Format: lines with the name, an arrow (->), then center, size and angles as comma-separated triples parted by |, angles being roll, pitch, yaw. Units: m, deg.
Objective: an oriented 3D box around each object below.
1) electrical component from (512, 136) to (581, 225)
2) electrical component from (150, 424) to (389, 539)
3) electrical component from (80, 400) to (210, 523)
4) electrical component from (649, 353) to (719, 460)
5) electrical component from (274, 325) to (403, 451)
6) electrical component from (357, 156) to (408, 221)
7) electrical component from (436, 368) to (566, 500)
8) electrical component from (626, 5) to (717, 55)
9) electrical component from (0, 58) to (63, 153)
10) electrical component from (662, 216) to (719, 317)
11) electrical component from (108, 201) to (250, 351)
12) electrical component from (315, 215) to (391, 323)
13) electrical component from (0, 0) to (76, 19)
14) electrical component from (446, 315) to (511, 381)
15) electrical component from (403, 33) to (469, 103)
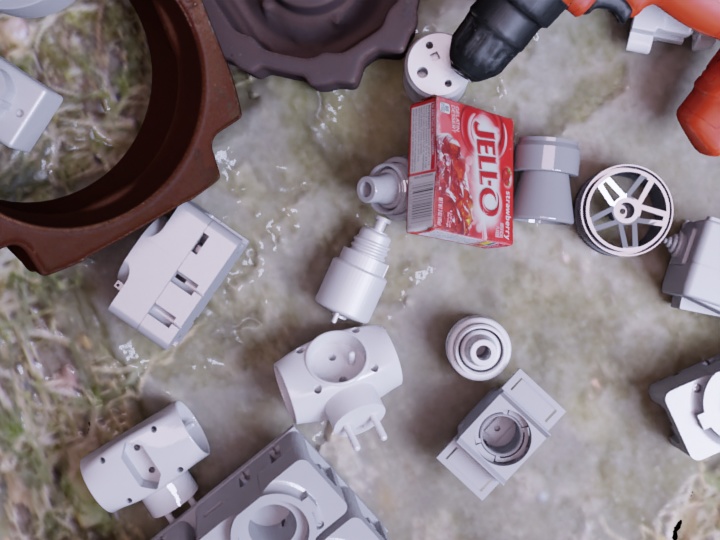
electrical component -> 0.125, -0.060, 0.727 | 0.045, 0.045, 0.055 | 6, 90, 2
electrical component -> -0.080, 0.208, 0.712 | 0.186, 0.060, 0.105 | -39, 107, 1
electrical component -> -0.137, 0.142, 0.737 | 0.077, 0.043, 0.079 | -31, 98, 1
electrical component -> 0.249, 0.085, 0.719 | 0.089, 0.056, 0.050 | -25, 90, 2
electrical component -> -0.008, 0.083, 0.714 | 0.077, 0.044, 0.079 | -19, 56, -12
electrical component -> 0.025, -0.054, 0.718 | 0.048, 0.062, 0.048 | 6, 98, 43
electrical component -> 0.093, 0.108, 0.720 | 0.042, 0.064, 0.081 | 44, 91, 2
electrical component -> 0.215, -0.175, 0.724 | 0.055, 0.048, 0.066 | 13, 91, 9
electrical component -> -0.249, -0.119, 0.721 | 0.066, 0.077, 0.047 | 33, 91, 1
electrical component -> 0.245, 0.004, 0.716 | 0.096, 0.062, 0.061 | 18, 91, 1
electrical component -> -0.126, 0.001, 0.732 | 0.056, 0.050, 0.089 | 35, 91, 1
electrical component -> 0.000, 0.000, 0.733 | 0.040, 0.040, 0.078 | 24, 91, 1
electrical component -> -0.230, -0.223, 0.728 | 0.108, 0.060, 0.108 | 0, 90, 1
electrical component -> 0.080, 0.053, 0.720 | 0.043, 0.062, 0.043 | 0, 90, 2
electrical component -> 0.052, -0.133, 0.723 | 0.045, 0.055, 0.045 | 0, 91, 1
